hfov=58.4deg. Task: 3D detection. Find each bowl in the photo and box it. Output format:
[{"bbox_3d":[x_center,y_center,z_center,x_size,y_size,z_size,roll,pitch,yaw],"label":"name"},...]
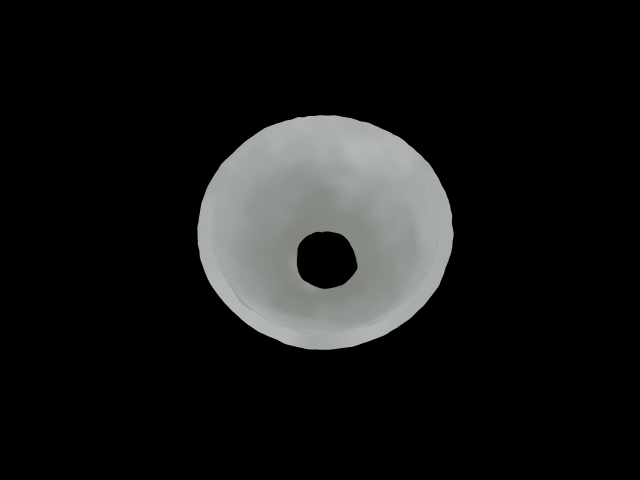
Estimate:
[{"bbox_3d":[0.004,0.001,0.400,0.167,0.075,0.167,0,66,0],"label":"bowl"}]
